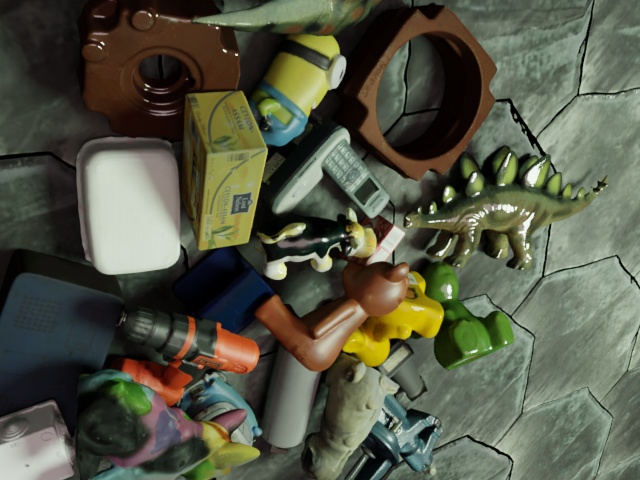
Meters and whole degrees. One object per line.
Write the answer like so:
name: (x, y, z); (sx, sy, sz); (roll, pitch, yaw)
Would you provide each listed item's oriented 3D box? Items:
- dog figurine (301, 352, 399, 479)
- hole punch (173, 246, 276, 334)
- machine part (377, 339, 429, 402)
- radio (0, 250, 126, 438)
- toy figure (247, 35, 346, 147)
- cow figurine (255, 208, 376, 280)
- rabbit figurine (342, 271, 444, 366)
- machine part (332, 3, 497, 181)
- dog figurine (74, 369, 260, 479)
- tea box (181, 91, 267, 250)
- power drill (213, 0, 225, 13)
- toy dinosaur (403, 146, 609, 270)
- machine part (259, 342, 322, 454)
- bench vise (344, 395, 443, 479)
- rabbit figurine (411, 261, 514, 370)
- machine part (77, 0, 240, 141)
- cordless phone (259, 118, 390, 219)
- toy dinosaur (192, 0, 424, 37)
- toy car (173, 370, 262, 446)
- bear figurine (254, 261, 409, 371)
dog figurine: (0.029, 0.283, 0.836); (0.190, 0.121, 0.172); (-59, 147, -16)
hole punch: (-0.123, 0.084, 0.742); (0.142, 0.092, 0.115); (-44, 127, -9)
machine part: (0.152, 0.239, 0.979); (0.084, 0.039, 0.138); (-46, 122, -13)
radio: (-0.339, 0.137, 0.662); (0.131, 0.073, 0.229); (17, 104, -33)
toy figure: (-0.042, -0.183, 0.671); (0.180, 0.082, 0.089); (-48, 125, 2)
cow figurine: (-0.001, -0.004, 0.719); (0.167, 0.068, 0.098); (-10, 155, -11)
rabbit figurine: (0.094, 0.142, 0.864); (0.162, 0.122, 0.173); (1, 130, -30)
machine part: (0.132, -0.202, 0.749); (0.201, 0.087, 0.201); (32, 96, -33)
dog figurine: (-0.185, 0.238, 0.668); (0.219, 0.109, 0.191); (-1, 118, -25)
tea box: (-0.117, -0.076, 0.625); (0.068, 0.098, 0.169); (-11, 149, -22)
power drill: (-0.084, -0.350, 0.577); (0.232, 0.086, 0.207); (30, 100, -38)
toy dinosaur: (0.324, -0.053, 0.904); (0.471, 0.105, 0.198); (-2, 109, -31)
machine part: (-0.045, 0.237, 0.853); (0.079, 0.079, 0.243); (5, 110, -29)
bench vise: (0.104, 0.383, 0.954); (0.240, 0.129, 0.223); (-45, 118, -24)
rabbit figurine: (0.222, 0.122, 0.909); (0.121, 0.170, 0.159); (-11, 157, -21)
machine part: (-0.171, -0.182, 0.577); (0.179, 0.056, 0.179); (-14, 147, -10)
cordless phone: (0.009, -0.068, 0.747); (0.146, 0.089, 0.184); (-49, 128, -1)
toy dinosaur: (0.038, -0.303, 0.600); (0.405, 0.131, 0.192); (-38, 153, -8)
toy car: (-0.148, 0.281, 0.804); (0.109, 0.103, 0.161); (-29, 123, -15)
bear figurine: (0.026, 0.083, 0.750); (0.196, 0.132, 0.120); (-47, 162, -3)
